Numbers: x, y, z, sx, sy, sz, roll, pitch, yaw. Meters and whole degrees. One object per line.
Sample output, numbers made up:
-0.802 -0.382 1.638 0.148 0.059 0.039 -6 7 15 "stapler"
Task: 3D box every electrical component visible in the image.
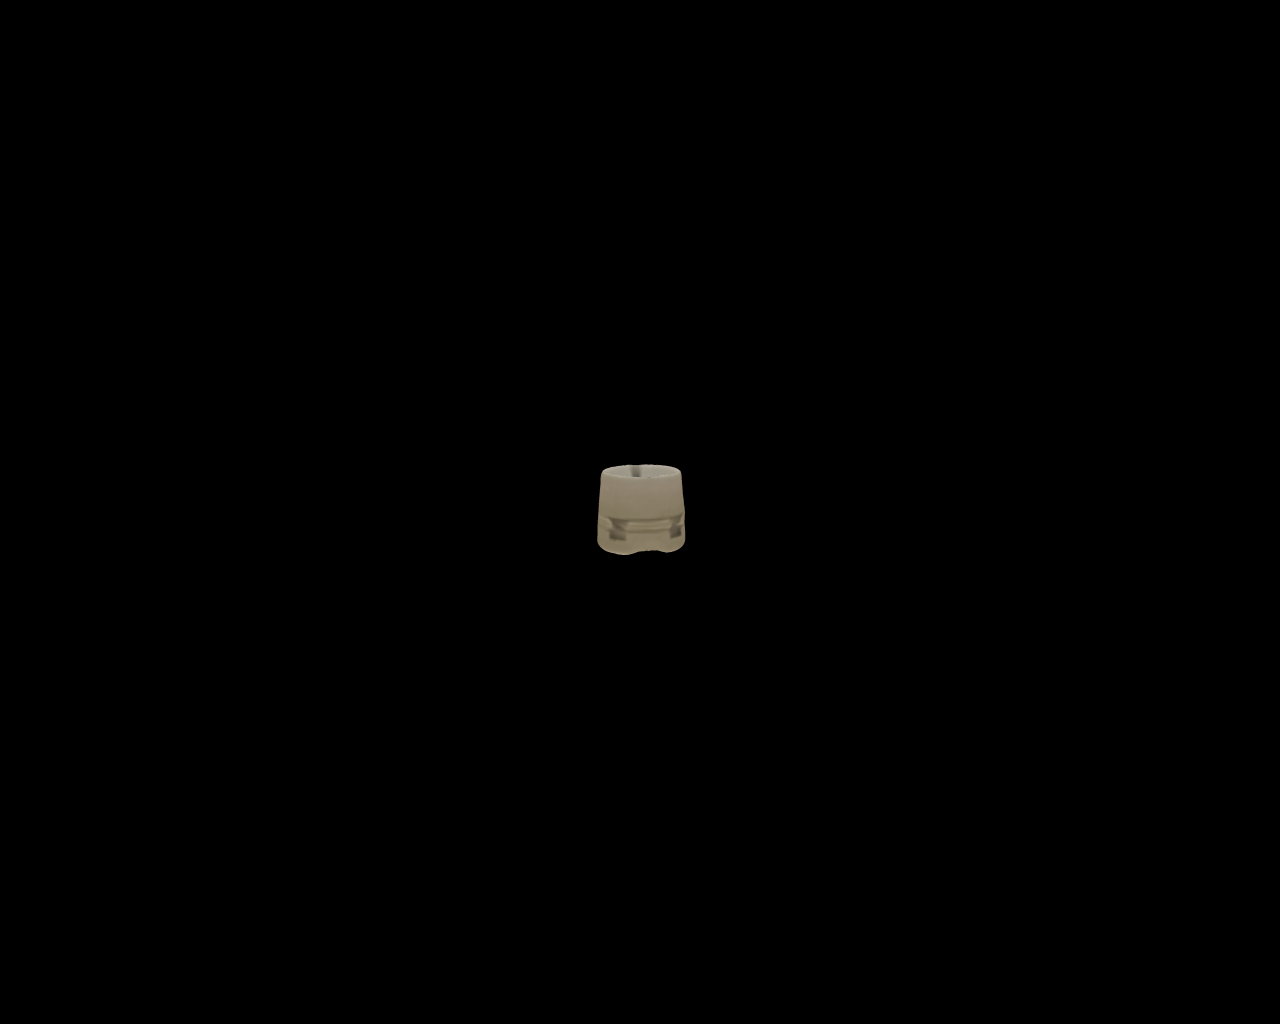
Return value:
0.001 -0.003 0.650 0.055 0.047 0.055 0 11 0 "electrical component"
